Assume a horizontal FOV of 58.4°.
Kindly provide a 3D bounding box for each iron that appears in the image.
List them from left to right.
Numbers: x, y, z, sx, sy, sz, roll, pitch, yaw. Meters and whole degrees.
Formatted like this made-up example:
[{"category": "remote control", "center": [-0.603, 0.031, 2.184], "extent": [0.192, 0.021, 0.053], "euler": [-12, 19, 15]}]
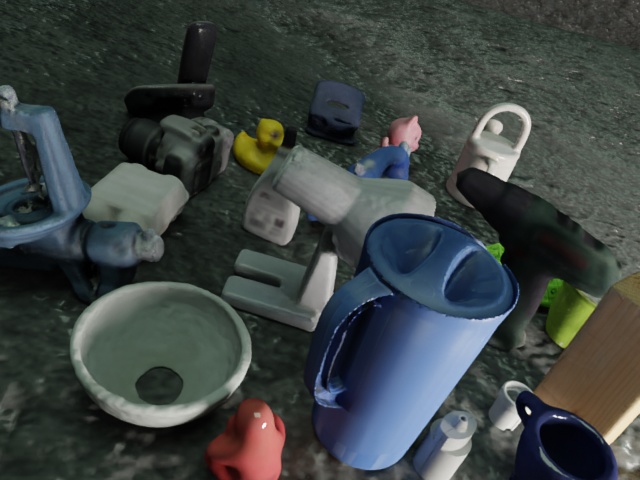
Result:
[{"category": "iron", "center": [0.092, -0.093, 0.903], "extent": [0.118, 0.141, 0.259], "euler": [31, 37, 17]}]

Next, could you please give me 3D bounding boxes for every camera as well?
[{"category": "camera", "center": [-0.221, -0.147, 0.869], "extent": [0.136, 0.101, 0.143], "euler": [25, 35, 9]}]

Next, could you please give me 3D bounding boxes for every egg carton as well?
[{"category": "egg carton", "center": [-0.242, -0.041, 0.743], "extent": [0.107, 0.069, 0.150], "euler": [19, 35, 1]}]

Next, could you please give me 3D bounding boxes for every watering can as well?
[{"category": "watering can", "center": [0.313, -0.167, 1.058], "extent": [0.101, 0.194, 0.172], "euler": [6, 37, -17]}]

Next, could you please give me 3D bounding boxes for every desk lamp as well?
[{"category": "desk lamp", "center": [0.006, 0.002, 0.672], "extent": [0.203, 0.213, 0.118], "euler": [17, 35, -2]}]

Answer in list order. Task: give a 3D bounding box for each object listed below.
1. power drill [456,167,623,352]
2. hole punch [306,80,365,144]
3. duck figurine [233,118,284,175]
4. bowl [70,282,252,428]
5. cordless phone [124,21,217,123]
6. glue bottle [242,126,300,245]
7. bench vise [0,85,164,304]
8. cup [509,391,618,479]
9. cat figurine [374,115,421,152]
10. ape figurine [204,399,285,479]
[{"category": "power drill", "center": [0.249, 0.036, 0.743], "extent": [0.229, 0.208, 0.076], "euler": [25, 36, 9]}, {"category": "hole punch", "center": [0.033, -0.255, 1.139], "extent": [0.109, 0.091, 0.101], "euler": [15, 35, -6]}, {"category": "duck figurine", "center": [-0.093, -0.164, 0.962], "extent": [0.104, 0.086, 0.078], "euler": [27, 36, 12]}, {"category": "bowl", "center": [-0.155, 0.121, 0.559], "extent": [0.167, 0.075, 0.167], "euler": [12, 35, -9]}, {"category": "cordless phone", "center": [-0.246, -0.283, 0.968], "extent": [0.148, 0.185, 0.094], "euler": [-16, 47, -39]}, {"category": "glue bottle", "center": [-0.056, -0.077, 0.786], "extent": [0.078, 0.173, 0.037], "euler": [24, 35, 8]}, {"category": "bench vise", "center": [-0.266, -0.047, 0.609], "extent": [0.208, 0.220, 0.121], "euler": [7, 36, -15]}, {"category": "cup", "center": [0.223, 0.222, 0.578], "extent": [0.092, 0.095, 0.117], "euler": [-3, 41, -28]}, {"category": "cat figurine", "center": [0.142, -0.182, 1.066], "extent": [0.067, 0.118, 0.128], "euler": [35, 38, 22]}, {"category": "ape figurine", "center": [-0.062, 0.177, 0.511], "extent": [0.078, 0.092, 0.076], "euler": [-1, 40, -26]}]
